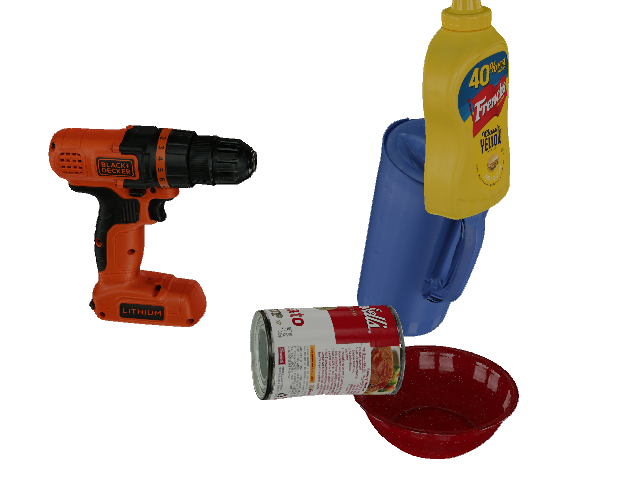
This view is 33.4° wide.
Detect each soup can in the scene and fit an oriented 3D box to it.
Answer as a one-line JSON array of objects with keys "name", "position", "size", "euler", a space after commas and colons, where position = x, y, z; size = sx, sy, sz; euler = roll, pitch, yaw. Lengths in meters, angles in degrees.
[{"name": "soup can", "position": [0.004, 0.083, 0.791], "size": [0.102, 0.068, 0.069], "euler": [-1, 0, -15]}]

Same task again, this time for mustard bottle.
[{"name": "mustard bottle", "position": [0.125, -0.121, 0.907], "size": [0.058, 0.192, 0.096], "euler": [17, 32, 39]}]

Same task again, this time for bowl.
[{"name": "bowl", "position": [0.111, 0.165, 1.046], "size": [0.162, 0.055, 0.162], "euler": [0, 25, 0]}]

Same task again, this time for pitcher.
[{"name": "pitcher", "position": [0.115, -0.002, 1.182], "size": [0.145, 0.243, 0.149], "euler": [24, 43, 15]}]

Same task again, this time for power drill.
[{"name": "power drill", "position": [-0.146, -0.014, 0.966], "size": [0.184, 0.188, 0.057], "euler": [5, 28, 9]}]
